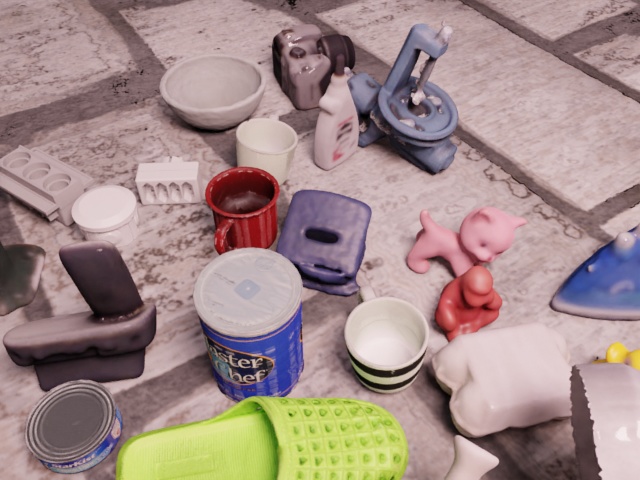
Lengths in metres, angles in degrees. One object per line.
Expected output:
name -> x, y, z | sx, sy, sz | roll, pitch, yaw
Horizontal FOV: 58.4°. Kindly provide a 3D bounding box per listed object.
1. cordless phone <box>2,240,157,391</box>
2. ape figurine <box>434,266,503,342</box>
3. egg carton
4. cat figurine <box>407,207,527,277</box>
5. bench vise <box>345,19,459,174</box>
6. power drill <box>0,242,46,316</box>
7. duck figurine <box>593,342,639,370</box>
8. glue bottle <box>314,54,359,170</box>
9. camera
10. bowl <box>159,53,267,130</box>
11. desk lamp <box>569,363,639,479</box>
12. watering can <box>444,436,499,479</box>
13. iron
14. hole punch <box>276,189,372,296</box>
cordless phone -> -0.250, 0.065, 0.578 | 0.148, 0.185, 0.094 | -11, 49, -11
ape figurine -> 0.170, 0.066, 0.648 | 0.078, 0.092, 0.076 | 0, 48, -1
egg carton -> 0.196, 0.144, 0.592 | 0.150, 0.069, 0.107 | -9, 48, -9
cat figurine -> 0.178, -0.006, 0.696 | 0.127, 0.118, 0.067 | 15, 49, 13
bench vise -> 0.106, -0.212, 0.813 | 0.207, 0.220, 0.121 | 16, 49, 14
power drill -> -0.385, -0.025, 0.641 | 0.075, 0.208, 0.229 | -5, 48, -5
duck figurine -> 0.325, 0.149, 0.579 | 0.078, 0.086, 0.104 | -26, 53, -23
glue bottle -> 0.025, -0.185, 0.820 | 0.037, 0.173, 0.078 | 32, 55, 25
camera -> -0.004, -0.312, 0.984 | 0.137, 0.101, 0.143 | -16, 50, -15
bowl -> -0.167, -0.227, 0.921 | 0.167, 0.075, 0.167 | 1, 48, 0
desk lamp -> 0.284, 0.187, 0.457 | 0.203, 0.214, 0.118 | 5, 48, 4
watering can -> 0.081, 0.229, 0.428 | 0.101, 0.194, 0.173 | 8, 48, 7
iron -> 0.403, 0.009, 0.671 | 0.258, 0.141, 0.118 | -14, 49, -13
hole punch -> 0.006, 0.003, 0.703 | 0.108, 0.091, 0.101 | 12, 48, 10
